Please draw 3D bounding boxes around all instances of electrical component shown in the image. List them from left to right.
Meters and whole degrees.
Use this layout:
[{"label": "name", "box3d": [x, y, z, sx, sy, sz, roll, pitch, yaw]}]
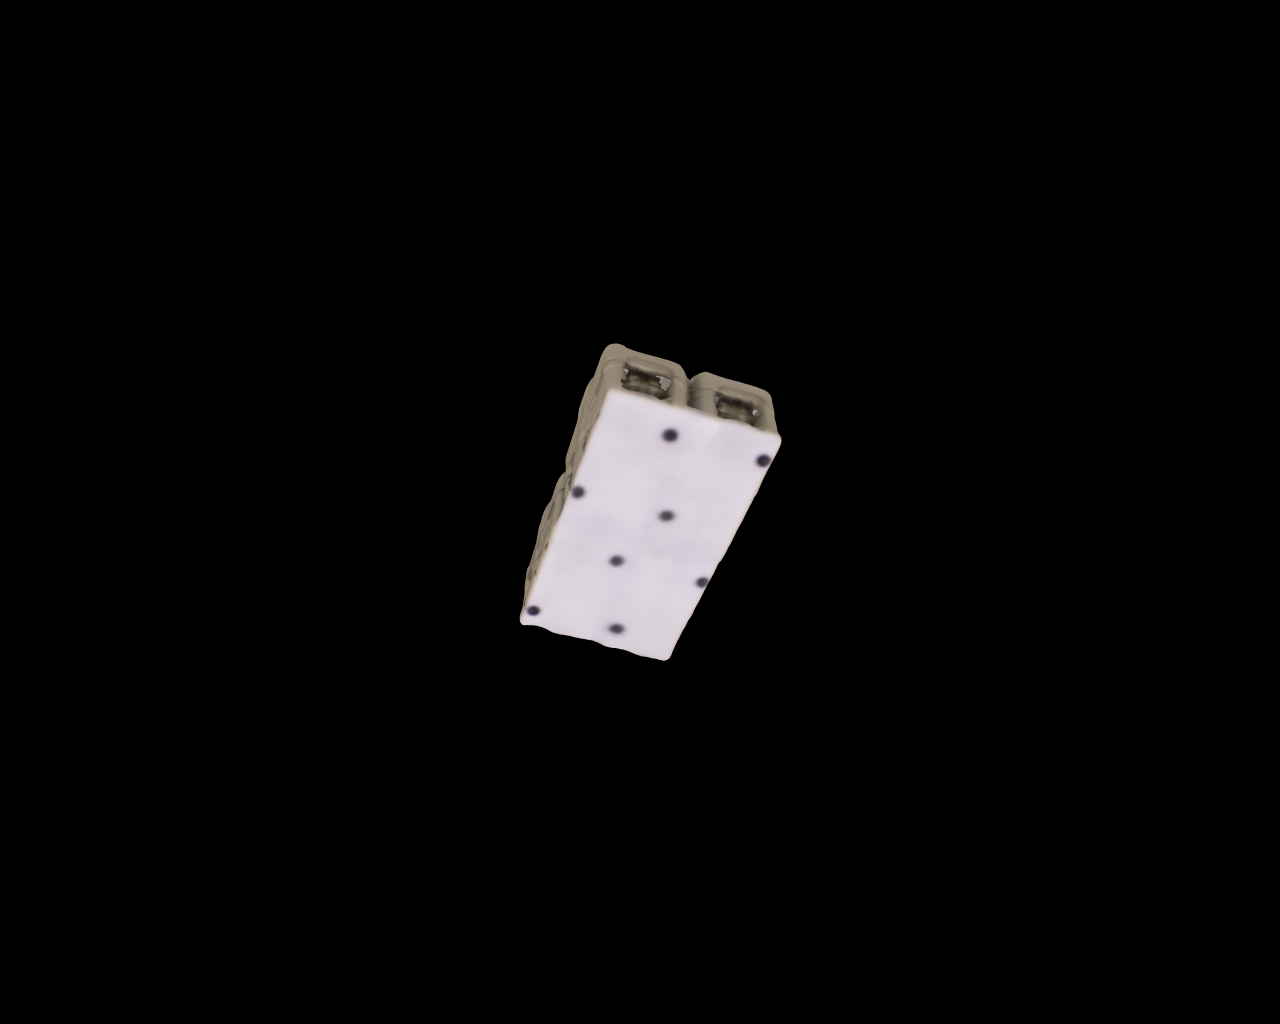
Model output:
[{"label": "electrical component", "box3d": [0.001, -0.003, 0.650, 0.105, 0.186, 0.060, 15, 36, -11]}]
